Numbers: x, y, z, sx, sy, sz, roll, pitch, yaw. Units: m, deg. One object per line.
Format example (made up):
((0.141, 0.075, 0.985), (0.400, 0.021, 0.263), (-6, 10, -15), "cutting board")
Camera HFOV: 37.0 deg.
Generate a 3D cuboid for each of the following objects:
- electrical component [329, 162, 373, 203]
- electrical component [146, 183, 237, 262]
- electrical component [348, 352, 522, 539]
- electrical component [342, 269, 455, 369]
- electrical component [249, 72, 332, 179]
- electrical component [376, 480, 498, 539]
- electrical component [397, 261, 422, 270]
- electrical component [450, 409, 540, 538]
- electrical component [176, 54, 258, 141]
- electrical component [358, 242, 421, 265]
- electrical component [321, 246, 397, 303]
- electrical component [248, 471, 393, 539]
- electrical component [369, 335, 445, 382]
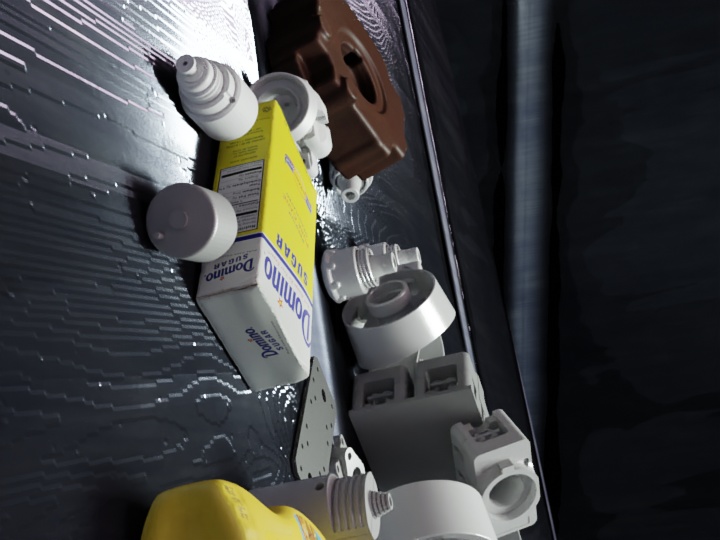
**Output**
((-0.009, -0.090, 1.033), (0.062, 0.043, 0.043), (-88, 161, -48), "electrical component")
((-0.087, -0.024, 0.590), (0.078, 0.040, 0.040), (14, 63, -77), "electrical component")
((0.070, 0.167, 0.957), (0.060, 0.105, 0.186), (-85, 159, -57), "electrical component")
((0.034, 0.045, 0.958), (0.099, 0.099, 0.064), (-83, 150, -60), "electrical component")
((-0.055, -0.112, 0.802), (0.057, 0.058, 0.078), (52, 27, -70), "electrical component")
((0.051, 0.204, 0.833), (0.108, 0.108, 0.060), (64, 11, -48), "electrical component")
((0.037, 0.040, 1.045), (0.047, 0.066, 0.076), (-88, 162, -51), "electrical component")
((0.112, 0.171, 0.884), (0.055, 0.050, 0.089), (-129, -154, -58), "electrical component")
((-0.092, -0.109, 0.663), (0.078, 0.040, 0.040), (47, 31, -68), "electrical component")
((0.029, -0.007, 1.071), (0.048, 0.062, 0.048), (-14, 90, -79), "electrical component")
((0.000, 0.000, 0.923), (0.048, 0.062, 0.048), (-13, 90, -79), "electrical component")
((-0.021, 0.139, 0.614), (0.043, 0.081, 0.043), (-13, 90, -79), "electrical component")
((0.049, 0.108, 1.020), (0.099, 0.064, 0.099), (-14, 90, -71), "electrical component")
